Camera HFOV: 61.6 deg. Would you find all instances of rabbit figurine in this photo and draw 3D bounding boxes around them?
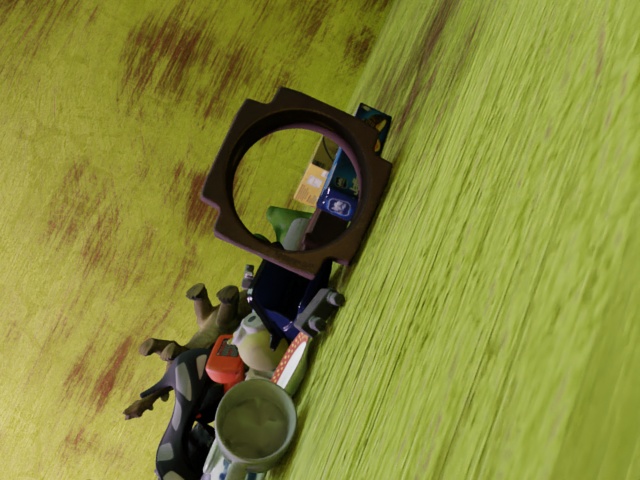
[{"bbox_3d":[-0.077,0.013,1.230,0.121,0.159,0.170,-164,83,-75],"label":"rabbit figurine"}]

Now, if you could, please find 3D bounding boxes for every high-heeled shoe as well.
[{"bbox_3d":[-0.193,0.300,0.857,0.145,0.249,0.086,-24,-21,-9],"label":"high-heeled shoe"}]

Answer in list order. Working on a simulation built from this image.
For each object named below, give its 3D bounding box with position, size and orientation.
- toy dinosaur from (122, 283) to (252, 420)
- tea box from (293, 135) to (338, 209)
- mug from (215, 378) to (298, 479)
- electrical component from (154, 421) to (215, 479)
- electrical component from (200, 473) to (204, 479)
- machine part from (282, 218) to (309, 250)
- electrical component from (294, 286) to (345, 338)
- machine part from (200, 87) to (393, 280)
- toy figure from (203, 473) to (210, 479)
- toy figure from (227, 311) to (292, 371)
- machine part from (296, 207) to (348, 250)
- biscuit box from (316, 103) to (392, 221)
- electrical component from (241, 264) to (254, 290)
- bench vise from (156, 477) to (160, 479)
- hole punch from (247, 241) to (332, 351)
[{"bbox_3d":[-0.189,0.176,1.052,0.471,0.105,0.198,-46,-45,-32],"label":"toy dinosaur"},{"bbox_3d":[0.019,-0.112,0.982,0.169,0.098,0.068,133,160,-69],"label":"tea box"},{"bbox_3d":[-0.071,0.214,0.561,0.107,0.081,0.109,101,-176,-55],"label":"mug"},{"bbox_3d":[-0.219,0.384,0.942,0.115,0.058,0.134,-50,-29,-11],"label":"electrical component"},{"bbox_3d":[-0.185,0.424,0.881,0.119,0.048,0.075,-64,4,5],"label":"electrical component"},{"bbox_3d":[-0.048,0.040,1.071,0.079,0.079,0.243,121,173,-54],"label":"machine part"},{"bbox_3d":[-0.002,0.083,0.634,0.063,0.021,0.094,-52,9,-13],"label":"electrical component"},{"bbox_3d":[-0.028,-0.067,0.668,0.087,0.201,0.201,143,150,-84],"label":"machine part"},{"bbox_3d":[-0.112,0.285,0.749,0.064,0.057,0.154,9,69,45],"label":"toy figure"},{"bbox_3d":[-0.072,0.135,0.849,0.082,0.089,0.180,-59,-6,19],"label":"toy figure"},{"bbox_3d":[-0.002,-0.003,0.925,0.179,0.056,0.179,-154,89,-86],"label":"machine part"},{"bbox_3d":[0.057,-0.125,0.848,0.059,0.063,0.203,123,170,-55],"label":"biscuit box"},{"bbox_3d":[-0.072,0.065,0.850,0.078,0.102,0.045,-21,-63,-63],"label":"electrical component"},{"bbox_3d":[-0.296,0.533,0.998,0.224,0.129,0.240,-44,-31,-46],"label":"bench vise"},{"bbox_3d":[-0.027,0.074,0.750,0.115,0.092,0.142,67,-147,-44],"label":"hole punch"}]
